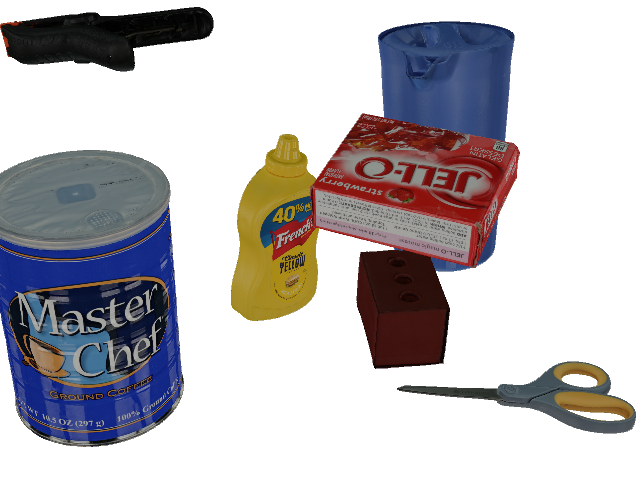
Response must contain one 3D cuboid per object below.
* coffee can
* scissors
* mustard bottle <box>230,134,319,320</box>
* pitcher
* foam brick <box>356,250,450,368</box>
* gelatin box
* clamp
[{"bbox_3d":[-0.134,0.032,0.618,0.103,0.140,0.103,0,31,0],"label":"coffee can"},{"bbox_3d":[0.172,0.125,0.930,0.202,0.016,0.096,12,29,8],"label":"scissors"},{"bbox_3d":[-0.040,-0.017,1.073,0.096,0.192,0.058,-18,37,-36],"label":"mustard bottle"},{"bbox_3d":[0.132,-0.101,1.099,0.149,0.243,0.145,-11,25,-18],"label":"pitcher"},{"bbox_3d":[0.058,0.048,0.770,0.053,0.051,0.078,-4,33,-7],"label":"foam brick"},{"bbox_3d":[0.049,-0.028,0.545,0.089,0.030,0.073,14,42,18],"label":"gelatin box"},{"bbox_3d":[-0.171,-0.160,0.831,0.172,0.039,0.120,12,23,34],"label":"clamp"}]
